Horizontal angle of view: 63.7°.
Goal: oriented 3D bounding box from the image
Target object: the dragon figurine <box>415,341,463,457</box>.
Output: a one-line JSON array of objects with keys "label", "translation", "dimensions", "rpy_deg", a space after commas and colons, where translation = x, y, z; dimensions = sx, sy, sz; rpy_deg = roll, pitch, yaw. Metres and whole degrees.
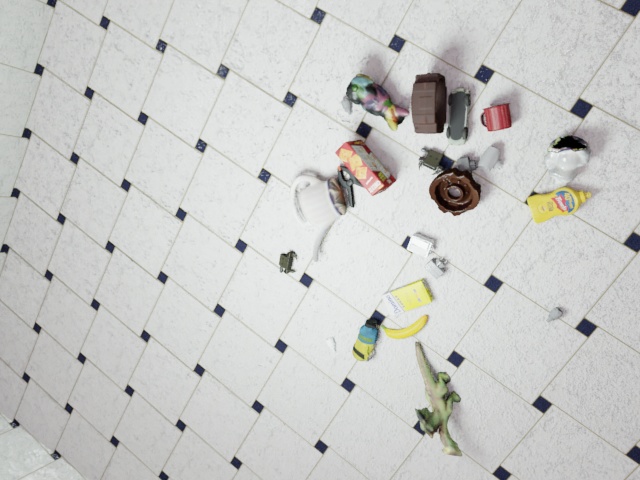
[{"label": "dragon figurine", "translation": [0.415, 0.604, 1.904], "dimensions": [0.121, 0.245, 0.411], "rpy_deg": [-30, 89, 29]}]

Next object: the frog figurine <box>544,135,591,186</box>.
[{"label": "frog figurine", "translation": [0.813, -0.258, 1.694], "dimensions": [0.137, 0.126, 0.156], "rpy_deg": [-10, 132, 15]}]

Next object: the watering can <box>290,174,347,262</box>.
[{"label": "watering can", "translation": [0.006, -0.102, 2.028], "dimensions": [0.223, 0.105, 0.348], "rpy_deg": [-19, 90, 23]}]
